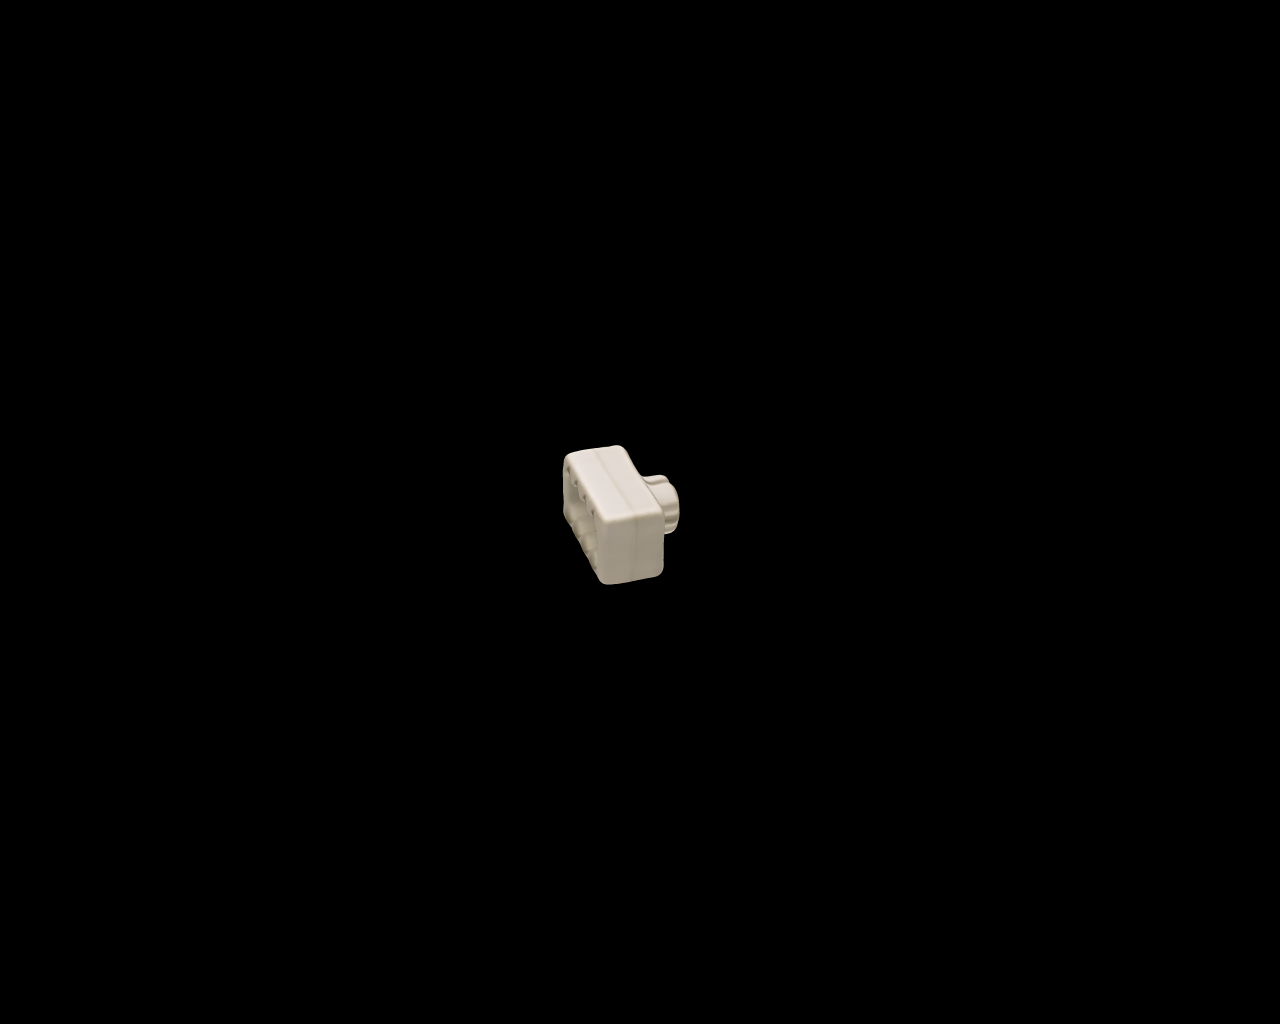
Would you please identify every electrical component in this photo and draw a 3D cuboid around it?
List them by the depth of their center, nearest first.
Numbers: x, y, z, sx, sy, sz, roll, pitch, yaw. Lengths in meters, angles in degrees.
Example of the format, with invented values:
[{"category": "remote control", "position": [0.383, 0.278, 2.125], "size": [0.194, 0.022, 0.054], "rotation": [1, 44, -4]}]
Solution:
[{"category": "electrical component", "position": [0.001, -0.003, 0.650], "size": [0.076, 0.047, 0.083], "rotation": [-10, 35, -15]}]
